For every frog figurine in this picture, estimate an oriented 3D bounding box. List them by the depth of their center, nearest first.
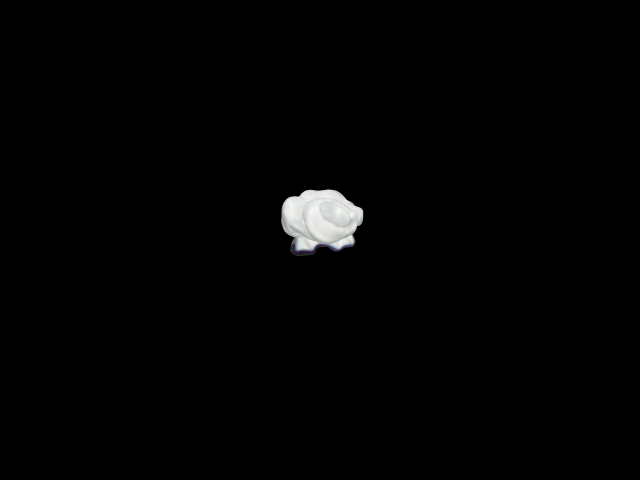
[{"bbox_3d":[0.003,-0.043,0.850,0.137,0.125,0.156,11,-22,5],"label":"frog figurine"}]
